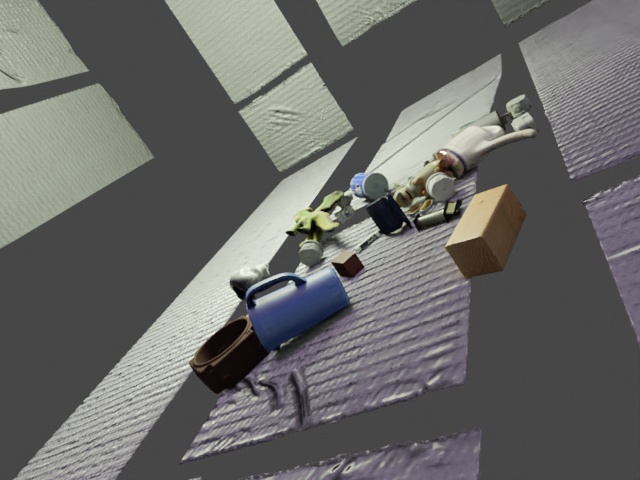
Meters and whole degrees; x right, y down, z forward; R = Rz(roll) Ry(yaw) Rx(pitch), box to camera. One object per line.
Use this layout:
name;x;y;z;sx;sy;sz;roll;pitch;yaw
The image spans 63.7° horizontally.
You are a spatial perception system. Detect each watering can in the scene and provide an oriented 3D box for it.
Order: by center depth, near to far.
watering can;0.492;-0.289;1.610;0.225;0.103;0.350;-38;19;-8

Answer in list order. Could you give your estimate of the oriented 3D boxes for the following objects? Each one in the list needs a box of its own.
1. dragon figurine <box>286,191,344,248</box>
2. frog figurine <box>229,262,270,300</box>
dragon figurine;0.006;-0.095;1.881;0.407;0.121;0.247;-13;41;55
frog figurine;-0.242;0.128;1.834;0.163;0.122;0.135;-58;6;-32
